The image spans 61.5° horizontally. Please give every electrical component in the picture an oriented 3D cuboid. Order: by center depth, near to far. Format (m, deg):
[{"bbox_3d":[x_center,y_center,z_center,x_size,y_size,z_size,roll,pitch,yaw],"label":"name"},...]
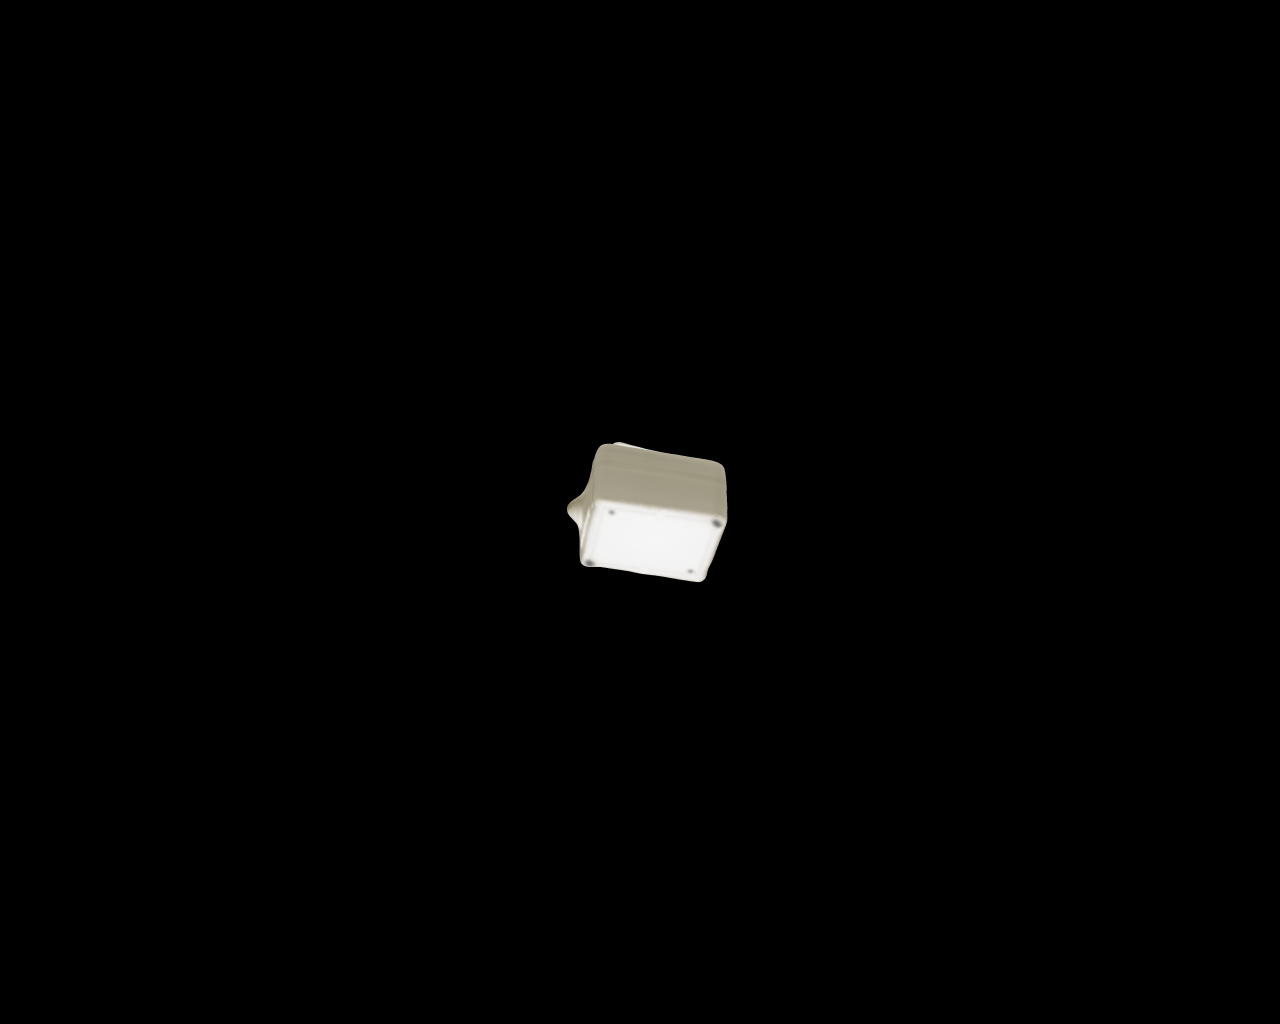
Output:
[{"bbox_3d":[0.001,-0.003,0.650,0.096,0.061,0.061,9,44,-8],"label":"electrical component"}]
